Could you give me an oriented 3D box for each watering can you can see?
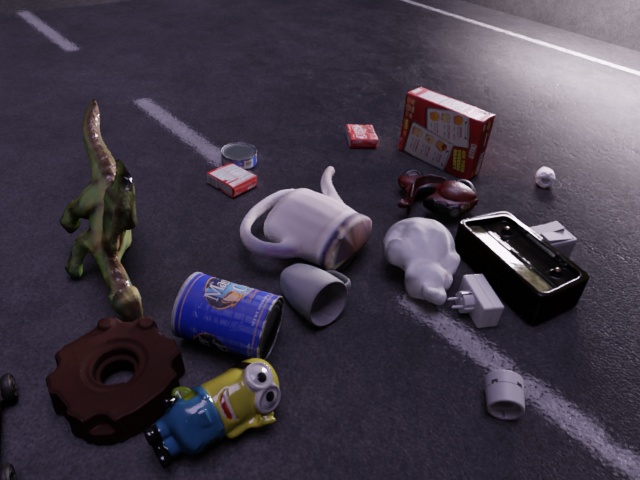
[{"bbox_3d":[0.003,-0.051,1.010,0.226,0.101,0.353,26,40,23],"label":"watering can"}]

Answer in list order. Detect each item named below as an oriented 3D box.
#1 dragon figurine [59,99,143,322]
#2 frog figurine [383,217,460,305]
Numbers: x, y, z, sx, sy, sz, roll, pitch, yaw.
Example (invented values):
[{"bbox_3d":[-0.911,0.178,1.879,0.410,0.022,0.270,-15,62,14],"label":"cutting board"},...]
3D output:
[{"bbox_3d":[-0.337,-0.063,0.840,0.122,0.412,0.241,-5,-4,-38],"label":"dragon figurine"},{"bbox_3d":[0.181,0.034,0.913,0.137,0.120,0.162,23,25,-9],"label":"frog figurine"}]
